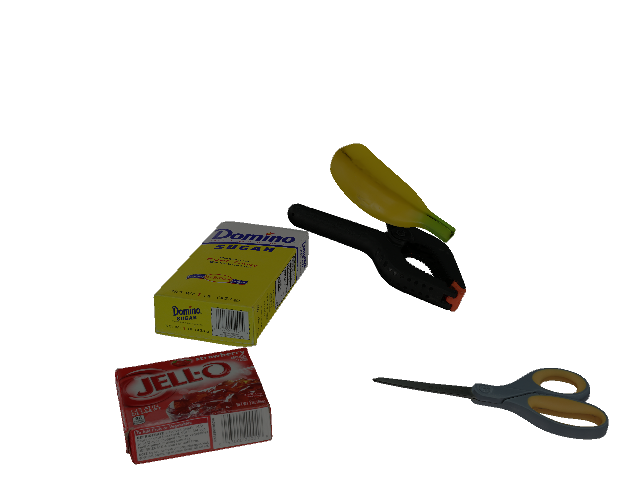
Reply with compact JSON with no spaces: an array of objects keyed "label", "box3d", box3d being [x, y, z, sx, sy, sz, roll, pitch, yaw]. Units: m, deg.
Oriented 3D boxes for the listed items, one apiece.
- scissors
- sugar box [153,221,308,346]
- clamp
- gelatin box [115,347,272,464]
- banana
[{"label":"scissors","box3d":[0.154,0.127,0.941,0.202,0.016,0.096,15,28,13]},{"label":"sugar box","box3d":[-0.077,0.035,0.985,0.093,0.048,0.176,7,27,12]},{"label":"clamp","box3d":[0.074,0.004,1.189,0.164,0.036,0.210,-17,51,-34]},{"label":"gelatin box","box3d":[-0.081,0.102,0.671,0.089,0.030,0.073,-8,25,-13]},{"label":"banana","box3d":[0.038,-0.043,0.809,0.069,0.037,0.198,41,5,-22]}]
